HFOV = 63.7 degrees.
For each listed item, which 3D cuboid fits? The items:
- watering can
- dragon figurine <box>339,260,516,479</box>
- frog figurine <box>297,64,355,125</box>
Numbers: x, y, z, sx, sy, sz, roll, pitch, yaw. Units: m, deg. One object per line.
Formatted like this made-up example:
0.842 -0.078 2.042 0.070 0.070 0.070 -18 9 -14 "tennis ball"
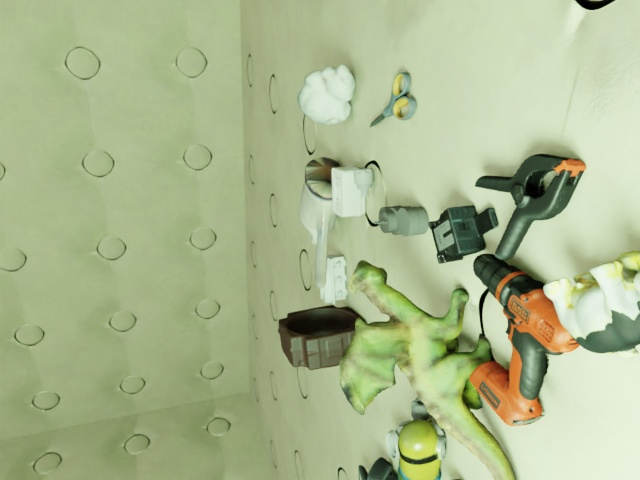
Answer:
0.004 -0.067 1.333 0.219 0.104 0.356 101 166 -45 "watering can"
0.140 0.204 0.774 0.119 0.243 0.419 116 147 -53 "dragon figurine"
0.025 -0.335 1.198 0.136 0.124 0.160 55 162 -19 "frog figurine"
